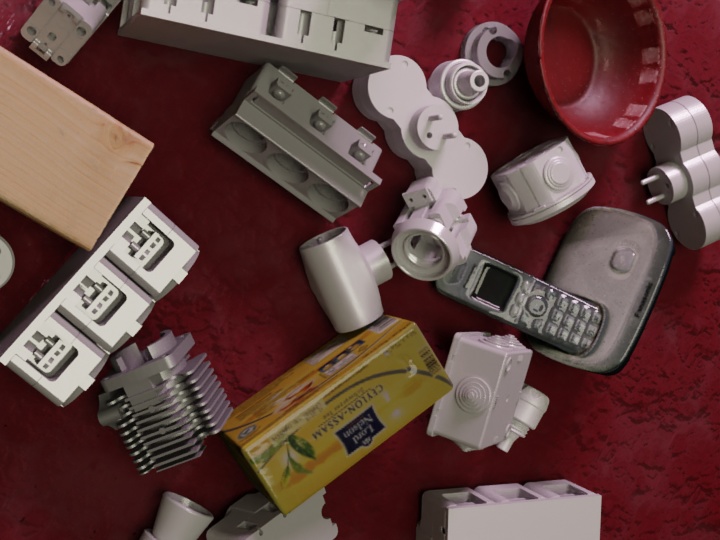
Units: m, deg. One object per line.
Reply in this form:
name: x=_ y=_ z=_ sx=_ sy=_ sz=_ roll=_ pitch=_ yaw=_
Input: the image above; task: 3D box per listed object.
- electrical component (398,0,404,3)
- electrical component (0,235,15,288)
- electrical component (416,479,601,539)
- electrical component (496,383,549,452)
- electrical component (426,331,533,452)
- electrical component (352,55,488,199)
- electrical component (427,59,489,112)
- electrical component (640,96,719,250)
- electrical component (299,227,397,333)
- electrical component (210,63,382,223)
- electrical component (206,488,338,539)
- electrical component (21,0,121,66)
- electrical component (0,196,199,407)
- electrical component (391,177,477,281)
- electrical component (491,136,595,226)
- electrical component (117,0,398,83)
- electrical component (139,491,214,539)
electrical component: x=0.033 y=-0.262 z=0.803 sx=0.060 sy=0.186 sz=0.105 roll=32 pitch=81 yaw=-20
electrical component: x=-0.274 y=-0.007 z=0.776 sx=0.045 sy=0.055 sz=0.045 roll=-2 pitch=95 yaw=-21
electrical component: x=0.130 y=0.239 z=0.948 sx=0.150 sy=0.062 sz=0.089 roll=0 pitch=94 yaw=-21
electrical component: x=0.141 y=0.133 z=0.959 sx=0.035 sy=0.035 sz=0.061 roll=32 pitch=85 yaw=-20
electrical component: x=0.103 y=0.101 z=0.905 sx=0.048 sy=0.100 sz=0.099 roll=18 pitch=95 yaw=23
electrical component: x=0.057 y=-0.117 z=0.885 sx=0.052 sy=0.074 sz=0.138 roll=-44 pitch=108 yaw=-13
electrical component: x=0.086 y=-0.155 z=0.900 sx=0.043 sy=0.062 sz=0.043 roll=-2 pitch=95 yaw=-21
electrical component: x=0.290 y=-0.083 z=0.990 sx=0.074 sy=0.052 sz=0.138 roll=-23 pitch=102 yaw=-18
electrical component: x=0.000 y=0.000 z=0.888 sx=0.079 sy=0.044 sz=0.077 roll=-28 pitch=103 yaw=-17
electrical component: x=-0.046 y=-0.102 z=0.851 sx=0.121 sy=0.079 sz=0.063 roll=35 pitch=59 yaw=-20
electrical component: x=-0.072 y=0.210 z=0.861 sx=0.089 sy=0.056 sz=0.050 roll=-30 pitch=110 yaw=-41
electrical component: x=-0.209 y=-0.183 z=0.775 sx=0.042 sy=0.063 sz=0.081 roll=38 pitch=121 yaw=-20
electrical component: x=-0.192 y=0.022 z=0.791 sx=0.062 sy=0.089 sz=0.150 roll=44 pitch=79 yaw=-19
electrical component: x=0.059 y=-0.028 z=0.882 sx=0.078 sy=0.058 sz=0.057 roll=60 pitch=35 yaw=-24
electrical component: x=0.157 y=-0.076 z=0.925 sx=0.080 sy=0.080 sz=0.051 roll=-32 pitch=99 yaw=-16
electrical component: x=-0.077 y=-0.194 z=0.810 sx=0.186 sy=0.105 sz=0.060 roll=8 pitch=91 yaw=-22
electrical component: x=-0.148 y=0.209 z=0.847 sx=0.045 sy=0.045 sz=0.055 roll=30 pitch=83 yaw=-21
